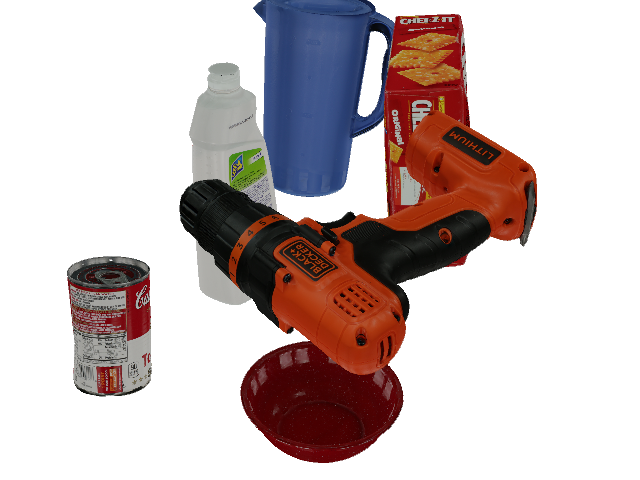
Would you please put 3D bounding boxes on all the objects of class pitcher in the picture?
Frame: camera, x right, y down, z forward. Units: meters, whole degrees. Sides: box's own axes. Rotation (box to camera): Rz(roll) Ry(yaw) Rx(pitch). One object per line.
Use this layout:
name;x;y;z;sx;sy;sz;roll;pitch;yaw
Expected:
pitcher;0.000;-0.180;1.319;0.144;0.243;0.149;-9;29;-28

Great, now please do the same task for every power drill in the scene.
power drill;0.027;-0.014;0.669;0.187;0.057;0.185;-31;51;-27

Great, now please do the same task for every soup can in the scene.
soup can;-0.177;0.072;0.901;0.068;0.102;0.068;2;19;-1

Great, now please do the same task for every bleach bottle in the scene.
bleach bottle;-0.086;-0.062;1.083;0.068;0.251;0.102;19;38;27

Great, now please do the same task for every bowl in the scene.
bowl;0.001;0.171;1.069;0.162;0.055;0.162;1;33;-1

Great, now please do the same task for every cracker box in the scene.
cracker box;0.100;-0.096;0.962;0.072;0.164;0.213;-1;27;8
